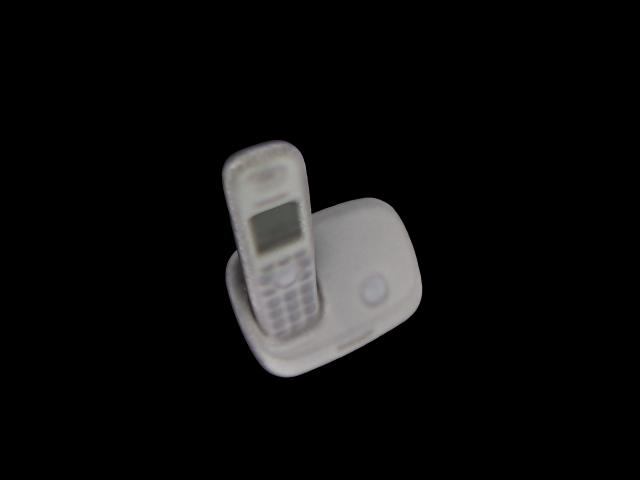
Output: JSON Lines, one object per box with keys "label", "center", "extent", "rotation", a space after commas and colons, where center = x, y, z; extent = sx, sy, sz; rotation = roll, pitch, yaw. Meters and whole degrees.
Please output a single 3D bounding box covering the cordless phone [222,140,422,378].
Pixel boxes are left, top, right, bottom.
{"label": "cordless phone", "center": [0.004, 0.001, 0.400], "extent": [0.148, 0.185, 0.094], "rotation": [-25, 54, -20]}
